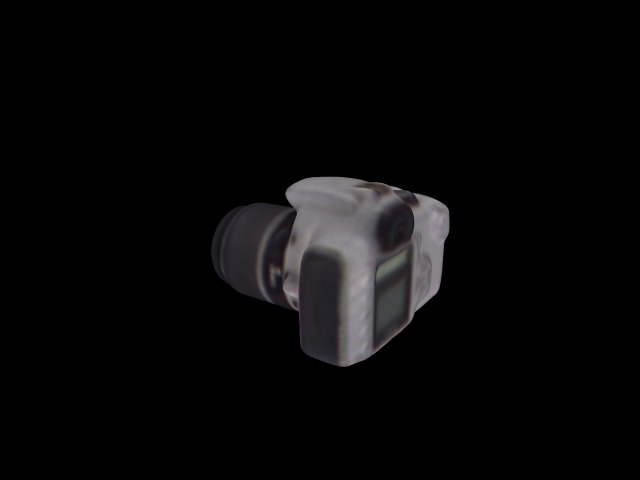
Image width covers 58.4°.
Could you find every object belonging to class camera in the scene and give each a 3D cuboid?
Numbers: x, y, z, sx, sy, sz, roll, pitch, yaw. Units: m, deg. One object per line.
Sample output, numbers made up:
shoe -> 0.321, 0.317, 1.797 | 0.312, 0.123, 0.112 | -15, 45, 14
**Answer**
camera -> 0.004, 0.001, 0.400 | 0.136, 0.101, 0.143 | 12, 23, 31
